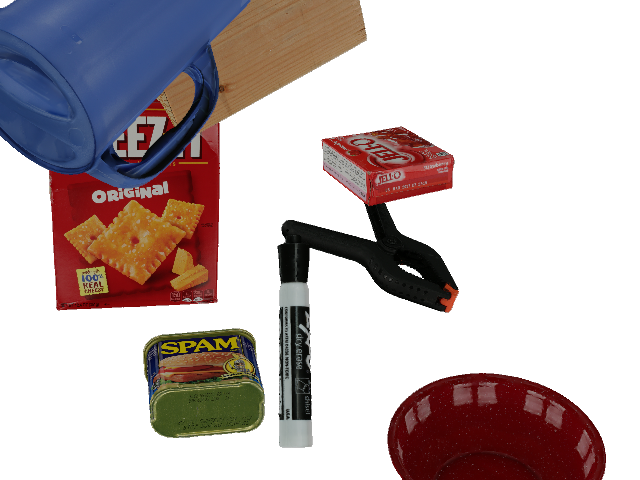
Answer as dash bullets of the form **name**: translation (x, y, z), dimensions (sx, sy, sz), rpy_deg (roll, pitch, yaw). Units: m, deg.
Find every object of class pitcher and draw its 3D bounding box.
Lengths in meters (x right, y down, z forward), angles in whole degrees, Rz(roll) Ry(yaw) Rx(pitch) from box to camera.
- **pitcher**: translation (-0.151, -0.165, 0.857), dimensions (0.145, 0.149, 0.242), rpy_deg (20, 51, 27)

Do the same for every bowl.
- **bowl**: translation (0.131, 0.172, 0.811), dimensions (0.162, 0.055, 0.162), rpy_deg (-1, 33, 0)

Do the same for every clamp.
- **clamp**: translation (0.067, 0.015, 1.239), dimensions (0.164, 0.036, 0.210), rpy_deg (-20, 50, -38)

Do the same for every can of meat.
- **can of meat**: translation (-0.101, 0.124, 0.926), dimensions (0.102, 0.057, 0.084), rpy_deg (-4, 27, -9)

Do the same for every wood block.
- **wood block**: translation (-0.070, -0.195, 1.010), dimensions (0.206, 0.090, 0.091), rpy_deg (-30, -38, -11)

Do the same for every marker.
- **marker**: translation (-0.015, 0.057, 0.610), dimensions (0.020, 0.121, 0.020), rpy_deg (-1, -9, 0)

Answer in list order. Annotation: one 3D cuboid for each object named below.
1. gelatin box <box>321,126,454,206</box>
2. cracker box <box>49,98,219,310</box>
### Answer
- **gelatin box**: translation (0.051, -0.060, 0.831), dimensions (0.073, 0.030, 0.089), rpy_deg (-11, 25, -20)
- **cracker box**: translation (-0.183, -0.041, 1.058), dimensions (0.164, 0.214, 0.072), rpy_deg (-1, 21, -11)
